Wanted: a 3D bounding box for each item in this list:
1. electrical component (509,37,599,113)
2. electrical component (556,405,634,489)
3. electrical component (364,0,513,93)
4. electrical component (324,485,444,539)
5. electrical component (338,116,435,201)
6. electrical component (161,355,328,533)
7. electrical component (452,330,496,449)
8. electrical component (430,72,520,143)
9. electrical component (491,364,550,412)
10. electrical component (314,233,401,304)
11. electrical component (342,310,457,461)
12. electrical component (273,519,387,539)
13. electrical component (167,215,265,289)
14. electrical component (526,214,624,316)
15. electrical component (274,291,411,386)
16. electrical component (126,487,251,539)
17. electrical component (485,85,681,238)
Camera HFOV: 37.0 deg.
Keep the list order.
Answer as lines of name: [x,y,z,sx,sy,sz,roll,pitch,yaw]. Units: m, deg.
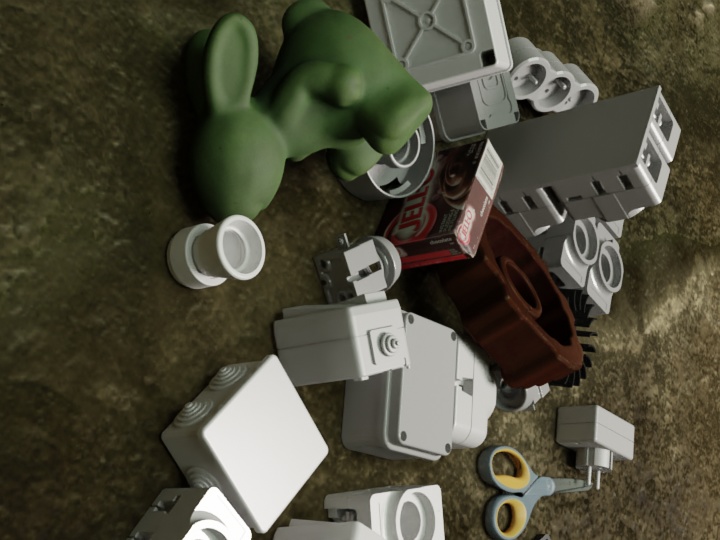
electrical component: [0.186,-0.208,1.135,0.138,0.052,0.073,14,35,-43]
electrical component: [0.244,0.189,1.119,0.083,0.047,0.075,30,60,-43]
electrical component: [0.067,-0.215,0.942,0.056,0.109,0.108,-18,96,-67]
electrical component: [0.023,0.197,0.845,0.089,0.056,0.050,6,78,-50]
electrical component: [0.015,-0.108,0.916,0.099,0.064,0.099,-7,99,-45]
electrical component: [-0.079,0.120,0.744,0.099,0.048,0.099,-47,118,-44]
electrical component: [0.079,0.105,0.934,0.059,0.054,0.095,23,65,-45]
electrical component: [0.098,-0.183,1.017,0.078,0.057,0.113,-21,98,-50]
electrical component: [0.150,0.106,1.026,0.055,0.048,0.066,-28,104,-57]
electrical component: [0.000,0.000,0.870,0.055,0.048,0.066,-25,101,-42]
electrical component: [0.034,0.095,0.879,0.078,0.057,0.113,23,65,-45]
electrical component: [-0.013,0.213,0.765,0.062,0.096,0.061,42,48,-37]
electrical component: [-0.100,-0.012,0.743,0.045,0.055,0.045,15,70,-48]
electrical component: [0.236,-0.054,1.152,0.105,0.060,0.186,41,53,-37]
electrical component: [-0.010,0.051,0.806,0.062,0.096,0.061,-7,86,-50]
electrical component: [-0.116,0.186,0.681,0.050,0.056,0.089,58,44,-24]
electrical component: [0.199,-0.096,1.017,0.060,0.186,0.105,51,47,-31]
